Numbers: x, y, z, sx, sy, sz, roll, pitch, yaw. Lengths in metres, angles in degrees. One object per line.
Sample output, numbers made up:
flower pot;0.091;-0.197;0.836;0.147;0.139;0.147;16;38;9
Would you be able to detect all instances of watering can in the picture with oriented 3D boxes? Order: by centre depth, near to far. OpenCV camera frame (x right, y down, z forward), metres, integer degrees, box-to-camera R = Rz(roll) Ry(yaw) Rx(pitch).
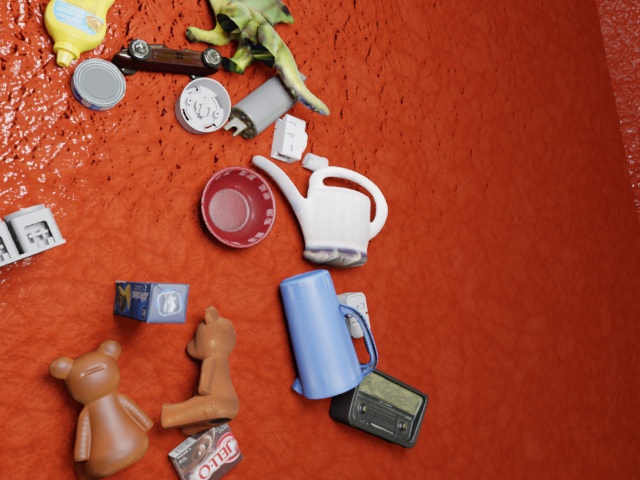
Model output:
watering can;0.003;-0.056;1.120;0.347;0.103;0.227;10;77;-29

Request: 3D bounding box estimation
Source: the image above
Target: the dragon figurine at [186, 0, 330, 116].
dragon figurine;-0.116;-0.442;1.072;0.407;0.120;0.248;35;51;-17
